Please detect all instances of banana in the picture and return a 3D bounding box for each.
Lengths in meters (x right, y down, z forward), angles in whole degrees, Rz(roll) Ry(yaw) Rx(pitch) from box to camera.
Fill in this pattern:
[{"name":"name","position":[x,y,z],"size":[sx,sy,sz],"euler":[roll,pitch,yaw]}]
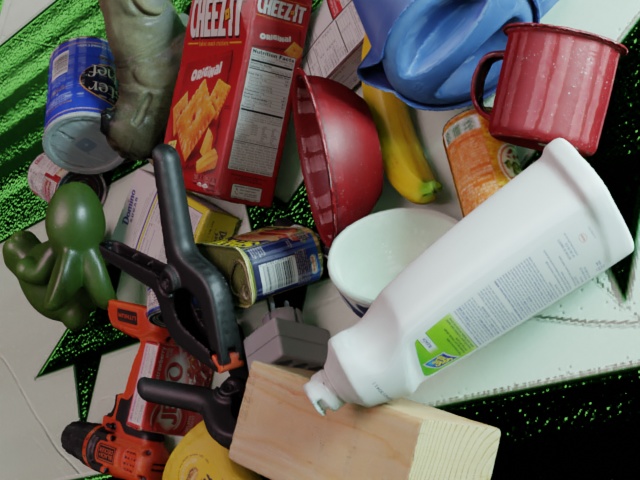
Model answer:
[{"name":"banana","position":[0.070,-0.100,0.932],"size":[0.070,0.037,0.198],"euler":[118,142,-48]}]

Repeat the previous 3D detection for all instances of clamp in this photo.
[{"name":"clamp","position":[-0.093,0.151,0.999],"size":[0.120,0.039,0.172],"euler":[-32,43,-13]},{"name":"clamp","position":[-0.128,0.026,0.987],"size":[0.210,0.036,0.165],"euler":[52,133,25]}]

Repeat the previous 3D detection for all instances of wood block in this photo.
[{"name":"wood block","position":[0.029,0.165,0.853],"size":[0.206,0.090,0.090],"euler":[10,85,50]}]

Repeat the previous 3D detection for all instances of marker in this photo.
[{"name":"marker","position":[-0.007,0.001,1.008],"size":[0.121,0.020,0.020],"euler":[25,96,50]}]

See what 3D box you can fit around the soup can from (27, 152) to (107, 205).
[{"name":"soup can","position":[-0.325,-0.072,1.365],"size":[0.102,0.068,0.068],"euler":[26,97,50]}]

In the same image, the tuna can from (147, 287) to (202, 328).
[{"name":"tuna can","position":[-0.132,0.065,1.079],"size":[0.086,0.086,0.034],"euler":[-21,62,43]}]

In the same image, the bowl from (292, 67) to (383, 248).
[{"name":"bowl","position":[0.018,-0.077,0.946],"size":[0.162,0.055,0.162],"euler":[169,90,-82]}]

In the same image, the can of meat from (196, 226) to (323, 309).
[{"name":"can of meat","position":[-0.057,0.022,0.995],"size":[0.102,0.083,0.057],"euler":[5,108,55]}]

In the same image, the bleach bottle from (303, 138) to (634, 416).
[{"name":"bleach bottle","position":[0.093,0.040,0.753],"size":[0.251,0.102,0.068],"euler":[-35,45,7]}]

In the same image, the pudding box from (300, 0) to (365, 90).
[{"name":"pudding box","position":[0.024,-0.195,1.030],"size":[0.114,0.039,0.090],"euler":[-43,47,34]}]

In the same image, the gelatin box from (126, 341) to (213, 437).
[{"name":"gelatin box","position":[-0.148,0.152,1.076],"size":[0.030,0.073,0.089],"euler":[4,79,49]}]

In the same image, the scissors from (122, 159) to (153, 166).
[{"name":"scissors","position":[-0.211,-0.124,1.292],"size":[0.202,0.016,0.096],"euler":[11,83,50]}]

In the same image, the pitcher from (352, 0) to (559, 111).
[{"name":"pitcher","position":[0.091,-0.238,0.913],"size":[0.145,0.149,0.243],"euler":[-61,35,37]}]

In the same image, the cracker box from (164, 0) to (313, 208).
[{"name":"cracker box","position":[-0.093,-0.150,1.091],"size":[0.164,0.072,0.214],"euler":[17,97,60]}]

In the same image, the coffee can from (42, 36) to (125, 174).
[{"name":"coffee can","position":[-0.285,-0.166,1.311],"size":[0.103,0.102,0.140],"euler":[-39,42,34]}]

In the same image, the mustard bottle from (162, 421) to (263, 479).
[{"name":"mustard bottle","position":[-0.077,0.256,0.967],"size":[0.096,0.058,0.192],"euler":[-53,43,13]}]

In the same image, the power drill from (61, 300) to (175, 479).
[{"name":"power drill","position":[-0.211,0.162,1.160],"size":[0.185,0.057,0.187],"euler":[5,83,46]}]

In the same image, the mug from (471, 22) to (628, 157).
[{"name":"mug","position":[0.163,-0.111,0.797],"size":[0.117,0.093,0.081],"euler":[14,92,38]}]

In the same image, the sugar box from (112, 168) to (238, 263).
[{"name":"sugar box","position":[-0.163,-0.011,1.174],"size":[0.176,0.048,0.093],"euler":[30,100,53]}]
